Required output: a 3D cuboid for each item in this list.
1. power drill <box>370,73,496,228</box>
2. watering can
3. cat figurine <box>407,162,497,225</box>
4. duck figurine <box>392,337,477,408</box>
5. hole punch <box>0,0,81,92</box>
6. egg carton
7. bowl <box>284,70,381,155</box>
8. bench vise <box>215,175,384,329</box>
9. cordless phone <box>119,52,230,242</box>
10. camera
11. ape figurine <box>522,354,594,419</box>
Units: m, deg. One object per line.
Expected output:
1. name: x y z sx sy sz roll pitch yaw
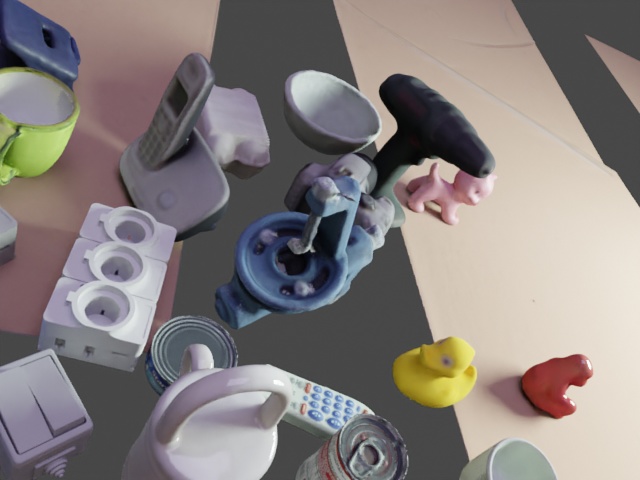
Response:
1. power drill: 0.133 -0.118 0.823 0.076 0.208 0.229 -3 54 -34
2. watering can: -0.080 0.158 0.442 0.101 0.194 0.172 -19 63 -42
3. cat figurine: 0.221 -0.089 0.921 0.128 0.117 0.067 17 44 -19
4. duck figurine: 0.149 0.149 0.679 0.105 0.086 0.077 14 46 -22
5. hole punch: -0.352 -0.242 0.715 0.101 0.091 0.108 -1 53 -33
6. egg carton: -0.131 -0.154 0.792 0.107 0.069 0.150 3 50 -31
7. bowl: 0.009 -0.189 0.910 0.168 0.074 0.167 18 44 -18
8. bench vise: -0.003 -0.006 0.624 0.121 0.219 0.208 42 42 8
9. cordless phone: -0.150 -0.102 0.644 0.094 0.185 0.147 -16 61 -41
10. camera: 0.047 -0.068 0.803 0.143 0.100 0.137 38 42 4
11. ape figurine: 0.319 0.183 0.751 0.076 0.092 0.078 35 42 1
